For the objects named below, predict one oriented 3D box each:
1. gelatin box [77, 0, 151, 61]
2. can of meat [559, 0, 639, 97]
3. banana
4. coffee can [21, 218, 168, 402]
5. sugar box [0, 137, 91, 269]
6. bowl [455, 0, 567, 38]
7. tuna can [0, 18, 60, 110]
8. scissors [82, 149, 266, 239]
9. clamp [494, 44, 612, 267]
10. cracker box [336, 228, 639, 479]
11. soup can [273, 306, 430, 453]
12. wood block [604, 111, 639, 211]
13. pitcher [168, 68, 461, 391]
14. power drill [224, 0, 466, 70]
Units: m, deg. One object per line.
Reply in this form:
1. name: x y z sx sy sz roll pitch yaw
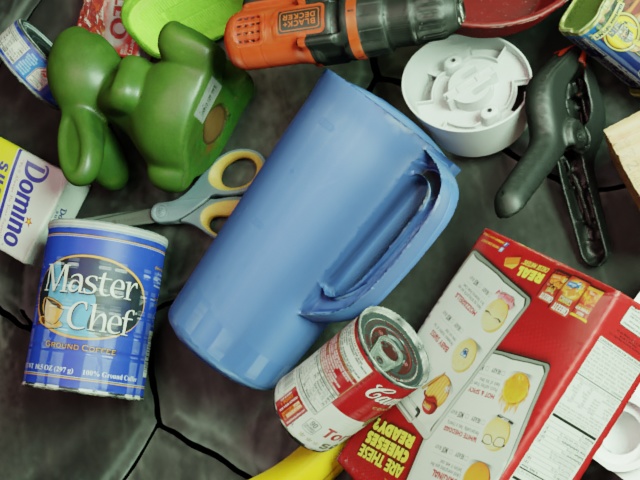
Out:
1. gelatin box: -0.185 -0.216 0.993 0.073 0.030 0.089 18 99 22
2. can of meat: 0.242 -0.173 0.803 0.084 0.057 0.102 33 91 -18
3. banana: -0.019 0.176 0.858 0.198 0.037 0.070 -46 50 4
4. coffee can: -0.190 0.061 0.906 0.103 0.102 0.140 4 80 20
5. sugar box: -0.310 -0.051 1.004 0.176 0.048 0.093 25 88 24
6. bowl: 0.132 -0.215 0.848 0.162 0.055 0.162 -3 60 5
7. tuna can: -0.260 -0.163 0.989 0.034 0.086 0.086 -41 68 5
8. scissors: -0.127 -0.041 0.945 0.202 0.016 0.096 8 77 16
9. clamp: 0.191 -0.066 0.814 0.039 0.120 0.171 -6 56 46
10. cracker box: 0.124 0.114 0.758 0.214 0.072 0.164 -58 28 1
11. soup can: 0.021 0.103 0.784 0.102 0.068 0.068 -41 66 31
12. wood block: 0.319 -0.079 0.758 0.206 0.090 0.090 -27 71 12
13. pitcher: -0.005 0.001 0.837 0.145 0.149 0.243 37 96 1
14. power drill: 0.016 -0.224 0.807 0.185 0.057 0.187 -5 76 17
